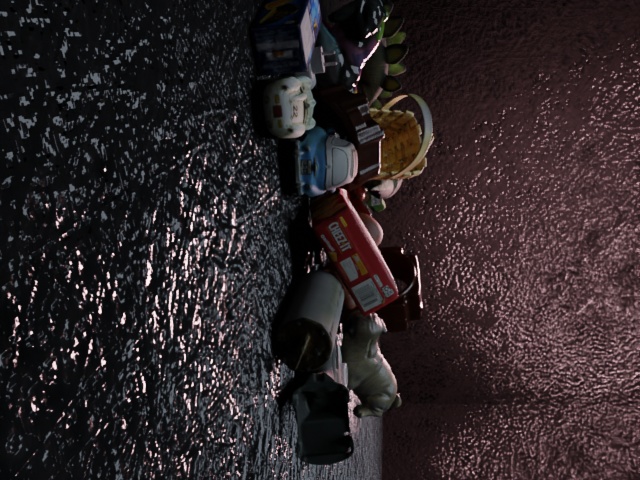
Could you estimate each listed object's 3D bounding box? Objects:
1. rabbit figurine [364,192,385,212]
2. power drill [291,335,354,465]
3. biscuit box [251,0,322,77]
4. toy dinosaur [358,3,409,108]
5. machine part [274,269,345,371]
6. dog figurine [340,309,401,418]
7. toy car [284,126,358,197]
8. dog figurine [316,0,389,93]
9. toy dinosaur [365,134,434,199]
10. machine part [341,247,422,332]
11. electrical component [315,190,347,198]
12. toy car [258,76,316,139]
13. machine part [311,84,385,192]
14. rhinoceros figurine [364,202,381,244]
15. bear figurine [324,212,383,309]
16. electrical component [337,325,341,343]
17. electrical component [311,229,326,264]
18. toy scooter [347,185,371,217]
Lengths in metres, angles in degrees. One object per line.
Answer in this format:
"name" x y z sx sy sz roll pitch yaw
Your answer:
"rabbit figurine" 0.102 -0.168 1.549 0.170 0.121 0.158 -112 -175 -57
"power drill" 0.008 0.242 0.768 0.207 0.086 0.232 -6 91 -84
"biscuit box" -0.039 -0.284 0.703 0.203 0.063 0.059 -83 166 -50
"toy dinosaur" 0.112 -0.466 1.304 0.105 0.199 0.470 -83 170 -60
"machine part" -0.010 0.106 0.743 0.243 0.079 0.079 -70 156 -70
"dog figurine" 0.103 0.228 1.012 0.121 0.172 0.190 -96 -154 -56
"toy car" 0.005 -0.119 0.811 0.162 0.103 0.109 -62 151 -76
"dog figurine" 0.054 -0.310 0.982 0.108 0.192 0.219 -89 158 -64
"toy dinosaur" 0.179 -0.182 1.403 0.405 0.131 0.191 -56 151 -41
"machine part" 0.119 0.104 1.177 0.201 0.201 0.087 -80 163 -53
"electrical component" 0.018 -0.113 1.052 0.134 0.058 0.114 -72 156 -67
"toy car" -0.037 -0.176 0.706 0.202 0.056 0.073 -64 151 -71
"machine part" 0.036 -0.172 0.902 0.180 0.056 0.179 46 -30 36
"rhinoceros figurine" 0.109 -0.016 1.449 0.073 0.112 0.190 -79 156 -65
"bear figurine" 0.052 0.041 1.120 0.132 0.120 0.196 -11 -134 59
"electrical component" 0.009 0.140 0.982 0.078 0.045 0.102 -146 -128 -65
"electrical component" -0.002 -0.003 1.006 0.063 0.021 0.094 -20 108 -80
"toy scooter" 0.074 -0.084 1.236 0.135 0.075 0.184 53 17 -3
